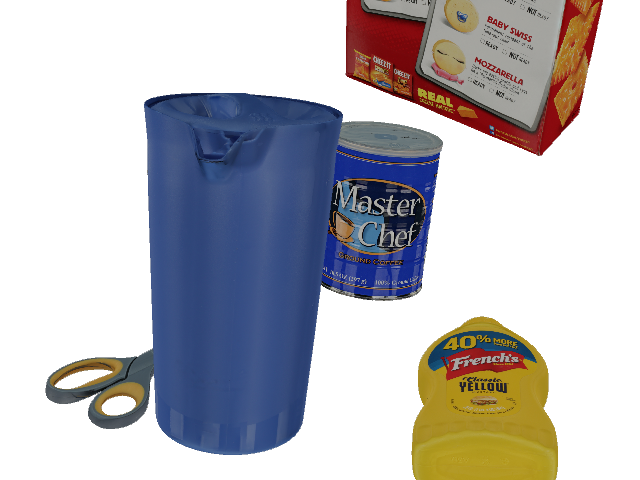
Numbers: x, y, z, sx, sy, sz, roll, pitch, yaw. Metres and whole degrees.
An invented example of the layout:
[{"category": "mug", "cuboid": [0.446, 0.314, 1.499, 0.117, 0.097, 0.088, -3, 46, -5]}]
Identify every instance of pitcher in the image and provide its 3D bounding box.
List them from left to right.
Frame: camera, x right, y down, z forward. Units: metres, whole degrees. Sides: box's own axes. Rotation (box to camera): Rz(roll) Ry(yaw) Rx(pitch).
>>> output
[{"category": "pitcher", "cuboid": [-0.056, 0.017, 0.757, 0.148, 0.243, 0.145, -8, 20, -36]}]

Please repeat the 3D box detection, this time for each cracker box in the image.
[{"category": "cracker box", "cuboid": [0.102, -0.182, 0.700, 0.164, 0.214, 0.072, 27, 50, 25]}]

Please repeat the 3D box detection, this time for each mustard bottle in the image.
[{"category": "mustard bottle", "cuboid": [0.119, 0.110, 0.781, 0.096, 0.058, 0.191, -1, 24, 9]}]

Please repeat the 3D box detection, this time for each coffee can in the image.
[{"category": "coffee can", "cuboid": [0.051, -0.029, 0.975, 0.103, 0.140, 0.103, 5, 19, -2]}]

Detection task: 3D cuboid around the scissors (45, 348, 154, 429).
[{"category": "scissors", "cuboid": [-0.140, 0.116, 0.942, 0.201, 0.016, 0.096, -13, 36, -33]}]
